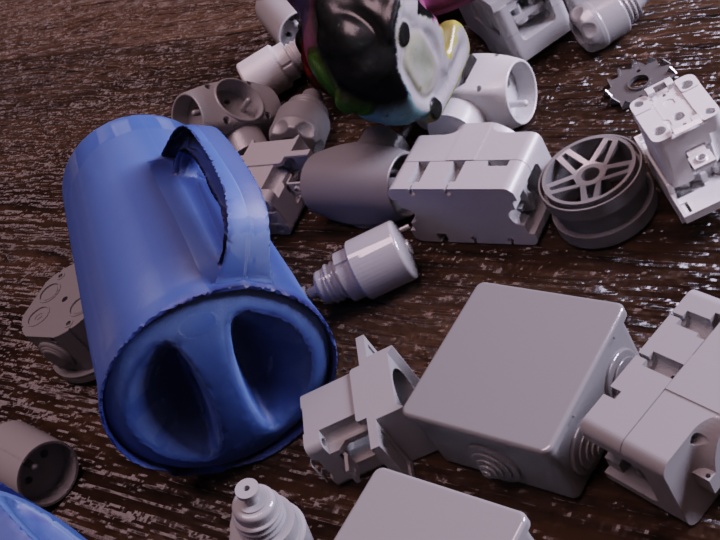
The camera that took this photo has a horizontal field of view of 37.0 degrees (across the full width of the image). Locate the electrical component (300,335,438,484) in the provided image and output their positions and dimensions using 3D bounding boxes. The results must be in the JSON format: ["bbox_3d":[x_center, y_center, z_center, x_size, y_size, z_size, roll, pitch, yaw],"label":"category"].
[{"bbox_3d":[0.002,0.081,0.585,0.064,0.042,0.081,-25,38,14],"label":"electrical component"}]

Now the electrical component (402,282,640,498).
[{"bbox_3d":[0.084,0.059,0.542,0.100,0.048,0.099,9,56,42],"label":"electrical component"}]

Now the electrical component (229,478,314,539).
[{"bbox_3d":[-0.047,0.132,0.542,0.040,0.078,0.040,-9,43,8],"label":"electrical component"}]

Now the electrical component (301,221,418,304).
[{"bbox_3d":[0.000,0.000,0.673,0.078,0.040,0.040,-25,39,12],"label":"electrical component"}]

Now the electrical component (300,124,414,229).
[{"bbox_3d":[0.010,-0.072,0.737,0.077,0.044,0.079,5,52,39],"label":"electrical component"}]

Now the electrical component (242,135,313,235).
[{"bbox_3d":[-0.063,-0.059,0.781,0.081,0.042,0.063,-1,52,36],"label":"electrical component"}]

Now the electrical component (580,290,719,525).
[{"bbox_3d":[0.154,0.062,0.486,0.089,0.050,0.056,-47,39,-15],"label":"electrical component"}]

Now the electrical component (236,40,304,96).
[{"bbox_3d":[-0.067,-0.171,0.901,0.078,0.040,0.040,-30,38,5],"label":"electrical component"}]

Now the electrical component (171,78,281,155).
[{"bbox_3d":[-0.095,-0.105,0.835,0.044,0.077,0.079,-46,67,44],"label":"electrical component"}]

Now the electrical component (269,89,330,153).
[{"bbox_3d":[-0.043,-0.113,0.820,0.043,0.043,0.062,-11,43,28],"label":"electrical component"}]

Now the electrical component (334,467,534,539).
[{"bbox_3d":[0.029,0.148,0.489,0.100,0.048,0.099,9,56,42],"label":"electrical component"}]

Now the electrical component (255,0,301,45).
[{"bbox_3d":[-0.046,-0.229,0.944,0.079,0.044,0.077,-34,38,1],"label":"electrical component"}]

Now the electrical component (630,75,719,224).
[{"bbox_3d":[0.181,-0.069,0.594,0.042,0.063,0.081,-26,39,10],"label":"electrical component"}]

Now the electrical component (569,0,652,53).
[{"bbox_3d":[0.176,-0.177,0.735,0.061,0.035,0.035,-31,38,1],"label":"electrical component"}]

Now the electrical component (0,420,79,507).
[{"bbox_3d":[-0.225,0.122,0.707,0.081,0.043,0.043,13,58,43],"label":"electrical component"}]

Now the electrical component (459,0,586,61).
[{"bbox_3d":[0.148,-0.223,0.781,0.150,0.061,0.089,-35,38,0],"label":"electrical component"}]

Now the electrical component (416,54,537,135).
[{"bbox_3d":[0.070,-0.106,0.730,0.077,0.043,0.079,2,52,37],"label":"electrical component"}]

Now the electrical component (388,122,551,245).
[{"bbox_3d":[0.073,-0.054,0.667,0.089,0.050,0.055,3,52,38],"label":"electrical component"}]

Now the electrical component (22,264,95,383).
[{"bbox_3d":[-0.196,0.036,0.769,0.080,0.051,0.080,-20,40,18],"label":"electrical component"}]
